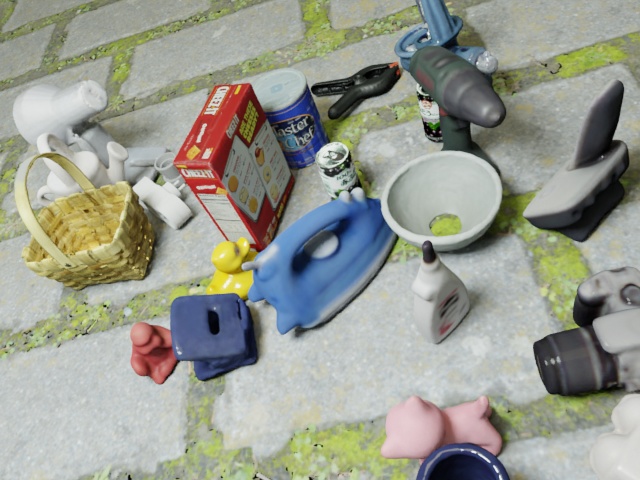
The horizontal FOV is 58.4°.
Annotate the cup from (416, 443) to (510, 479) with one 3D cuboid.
[{"bbox_3d":[0.156,0.268,0.564,0.092,0.095,0.117,-42,51,-13],"label":"cup"}]

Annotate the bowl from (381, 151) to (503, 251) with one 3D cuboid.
[{"bbox_3d":[0.175,-0.043,0.813,0.167,0.075,0.167,-10,51,13],"label":"bowl"}]

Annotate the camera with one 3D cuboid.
[{"bbox_3d":[0.305,0.108,0.629,0.136,0.101,0.143,-15,50,10],"label":"camera"}]

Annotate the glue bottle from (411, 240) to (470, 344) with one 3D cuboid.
[{"bbox_3d":[0.139,0.056,0.684,0.037,0.173,0.078,31,69,36],"label":"glue bottle"}]

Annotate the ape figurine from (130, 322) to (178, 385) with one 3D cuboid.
[{"bbox_3d":[-0.237,0.149,0.808,0.078,0.092,0.076,-22,49,4],"label":"ape figurine"}]

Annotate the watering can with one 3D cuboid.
[{"bbox_3d":[-0.422,-0.115,1.016,0.173,0.194,0.100,-42,51,-13],"label":"watering can"}]

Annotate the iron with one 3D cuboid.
[{"bbox_3d":[0.007,0.003,0.796,0.258,0.142,0.118,-41,51,-12],"label":"iron"}]

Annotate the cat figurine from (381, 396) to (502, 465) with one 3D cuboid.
[{"bbox_3d":[0.126,0.199,0.615,0.127,0.118,0.067,-20,49,5],"label":"cat figurine"}]

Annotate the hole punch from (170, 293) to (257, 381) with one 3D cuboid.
[{"bbox_3d":[-0.147,0.123,0.795,0.101,0.091,0.108,-21,49,5],"label":"hole punch"}]

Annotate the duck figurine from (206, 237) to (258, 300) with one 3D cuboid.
[{"bbox_3d":[-0.135,0.041,0.857,0.077,0.086,0.105,30,69,36],"label":"duck figurine"}]

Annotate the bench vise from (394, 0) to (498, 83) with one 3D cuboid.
[{"bbox_3d":[0.207,-0.345,0.939,0.206,0.220,0.122,20,63,32],"label":"bench vise"}]

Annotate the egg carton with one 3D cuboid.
[{"bbox_3d":[0.344,0.222,0.546,0.149,0.070,0.107,28,67,35],"label":"egg carton"}]

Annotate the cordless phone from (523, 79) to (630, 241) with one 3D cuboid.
[{"bbox_3d":[0.328,-0.102,0.727,0.093,0.185,0.148,30,69,36],"label":"cordless phone"}]

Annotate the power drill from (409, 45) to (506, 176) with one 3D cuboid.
[{"bbox_3d":[0.201,-0.168,0.812,0.075,0.209,0.229,-26,49,0],"label":"power drill"}]

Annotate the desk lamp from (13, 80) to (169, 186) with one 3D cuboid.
[{"bbox_3d":[-0.429,-0.204,1.075,0.202,0.214,0.118,0,54,21],"label":"desk lamp"}]
